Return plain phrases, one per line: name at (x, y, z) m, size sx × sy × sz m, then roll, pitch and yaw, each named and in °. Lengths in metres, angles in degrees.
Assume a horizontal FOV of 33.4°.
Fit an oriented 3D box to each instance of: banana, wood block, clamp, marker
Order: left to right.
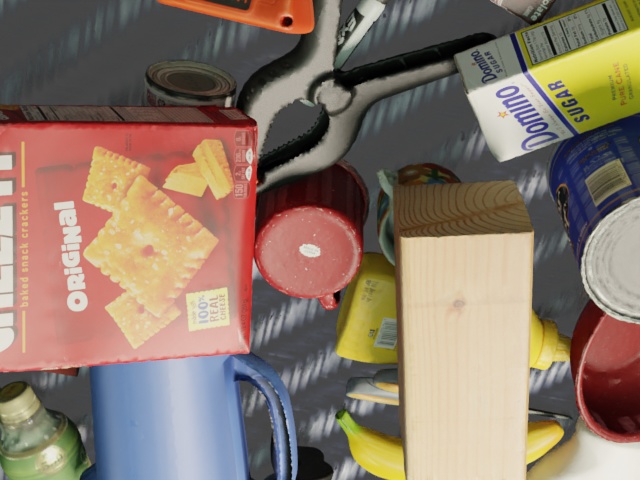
clamp at (0.001, -0.118, 0.744) m, size 0.210 × 0.036 × 0.164 m, roll -41°, pitch 125°, yaw 14°
marker at (0.022, -0.147, 0.764) m, size 0.020 × 0.020 × 0.121 m, roll 31°, pitch 116°, yaw -15°
banana at (0.111, 0.185, 0.936) m, size 0.198 × 0.037 × 0.070 m, roll 1°, pitch 131°, yaw 1°
wood block at (0.102, 0.070, 0.777) m, size 0.091 × 0.090 × 0.206 m, roll -2°, pitch 116°, yaw 2°

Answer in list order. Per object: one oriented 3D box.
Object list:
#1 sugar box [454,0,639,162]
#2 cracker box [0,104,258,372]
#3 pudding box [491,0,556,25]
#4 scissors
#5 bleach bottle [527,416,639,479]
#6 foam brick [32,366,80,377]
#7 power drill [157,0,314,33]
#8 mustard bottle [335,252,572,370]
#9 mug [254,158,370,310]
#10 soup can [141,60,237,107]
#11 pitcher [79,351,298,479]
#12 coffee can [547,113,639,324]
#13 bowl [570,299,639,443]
sugar box at (0.191, -0.120, 0.740) m, size 0.176 × 0.048 × 0.093 m, roll -22°, pitch 145°, yaw 12°
cracker box at (-0.150, -0.003, 0.698) m, size 0.213 × 0.072 × 0.164 m, roll -2°, pitch 107°, yaw -22°
pudding box at (0.139, -0.213, 0.711) m, size 0.090 × 0.039 × 0.114 m, roll 28°, pitch 118°, yaw -15°
scissors at (0.123, 0.131, 0.895) m, size 0.201 × 0.016 × 0.096 m, roll 6°, pitch 160°, yaw 0°
bleach bottle at (0.213, 0.237, 0.953) m, size 0.102 × 0.068 × 0.251 m, roll 19°, pitch 116°, yaw -10°
foam brick at (-0.216, 0.067, 0.860) m, size 0.051 × 0.053 × 0.078 m, roll 10°, pitch 147°, yaw -3°
power drill at (-0.024, -0.226, 0.652) m, size 0.184 × 0.057 × 0.188 m, roll 15°, pitch 104°, yaw 16°
mustard bottle at (0.114, 0.070, 0.861) m, size 0.191 × 0.058 × 0.096 m, roll 12°, pitch 127°, yaw -5°
mug at (-0.005, 0.001, 0.813) m, size 0.093 × 0.081 × 0.117 m, roll -10°, pitch 119°, yaw 7°
soup can at (-0.101, -0.073, 0.783) m, size 0.068 × 0.068 × 0.102 m, roll 10°, pitch 118°, yaw -4°
pitcher at (-0.114, 0.123, 0.863) m, size 0.149 × 0.145 × 0.243 m, roll -18°, pitch 121°, yaw -30°
coffee can at (0.224, -0.021, 0.759) m, size 0.103 × 0.140 × 0.103 m, roll 1°, pitch 120°, yaw 1°
bowl at (0.255, 0.078, 0.845) m, size 0.161 × 0.055 × 0.162 m, roll -11°, pitch 118°, yaw -21°
